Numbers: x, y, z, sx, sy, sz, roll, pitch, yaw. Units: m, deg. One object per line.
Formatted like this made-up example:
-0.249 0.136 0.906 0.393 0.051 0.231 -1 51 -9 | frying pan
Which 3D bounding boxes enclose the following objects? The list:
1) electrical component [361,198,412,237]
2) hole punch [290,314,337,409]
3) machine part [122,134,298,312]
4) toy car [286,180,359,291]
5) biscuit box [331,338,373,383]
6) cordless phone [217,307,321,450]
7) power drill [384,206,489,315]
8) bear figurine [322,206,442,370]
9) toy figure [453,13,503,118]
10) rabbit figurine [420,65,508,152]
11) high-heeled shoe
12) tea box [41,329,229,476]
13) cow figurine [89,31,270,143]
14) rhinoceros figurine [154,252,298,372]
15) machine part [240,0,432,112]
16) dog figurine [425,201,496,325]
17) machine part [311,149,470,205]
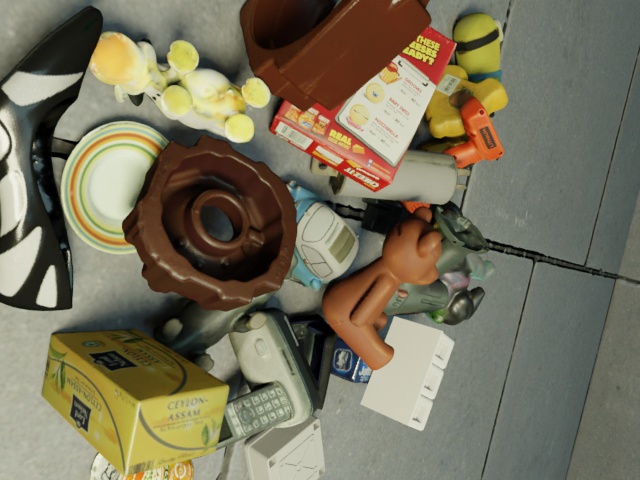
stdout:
0.107 -0.031 0.850 0.119 0.075 0.047 17 88 -53 | electrical component
-0.023 0.167 0.769 0.116 0.092 0.142 -24 121 -80 | hole punch
-0.105 -0.016 0.542 0.179 0.056 0.179 16 62 -32 | machine part
-0.001 -0.002 0.716 0.109 0.103 0.161 -55 138 -23 | toy car
0.097 0.210 0.921 0.202 0.063 0.059 19 86 -50 | biscuit box
-0.103 0.178 0.669 0.184 0.088 0.146 -25 86 1 | cordless phone
0.147 0.047 0.838 0.232 0.086 0.207 13 124 -38 | power drill
0.102 0.059 0.725 0.196 0.120 0.131 -39 112 14 | bear figurine
0.282 -0.309 0.960 0.089 0.082 0.180 -27 123 -43 | toy figure
0.246 -0.188 0.935 0.162 0.122 0.173 -63 157 -9 | rabbit figurine
-0.215 -0.057 0.454 0.145 0.086 0.248 37 91 -26 | high-heeled shoe
-0.178 0.142 0.507 0.098 0.170 0.068 7 97 -51 | tea box
-0.143 -0.152 0.531 0.167 0.098 0.068 19 90 -31 | cow figurine
-0.102 0.071 0.622 0.190 0.112 0.073 -42 98 -16 | rhinoceros figurine
0.016 -0.248 0.558 0.201 0.201 0.087 -39 136 26 | machine part
0.218 0.038 0.977 0.219 0.109 0.191 40 74 -42 | dog figurine
0.105 -0.094 0.770 0.243 0.079 0.079 3 101 -17 | machine part
